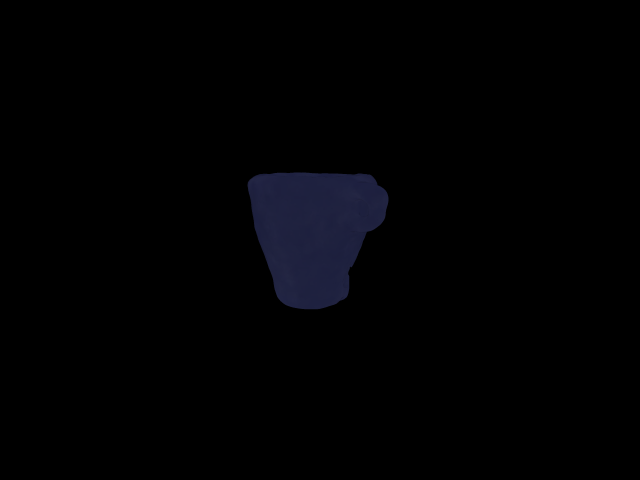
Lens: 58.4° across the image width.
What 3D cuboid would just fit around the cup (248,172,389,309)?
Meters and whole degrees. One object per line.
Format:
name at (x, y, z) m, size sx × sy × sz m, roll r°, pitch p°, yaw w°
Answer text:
cup at (0.004, 0.001, 0.400) m, size 0.092 × 0.095 × 0.117 m, roll -7°, pitch 11°, yaw -39°
